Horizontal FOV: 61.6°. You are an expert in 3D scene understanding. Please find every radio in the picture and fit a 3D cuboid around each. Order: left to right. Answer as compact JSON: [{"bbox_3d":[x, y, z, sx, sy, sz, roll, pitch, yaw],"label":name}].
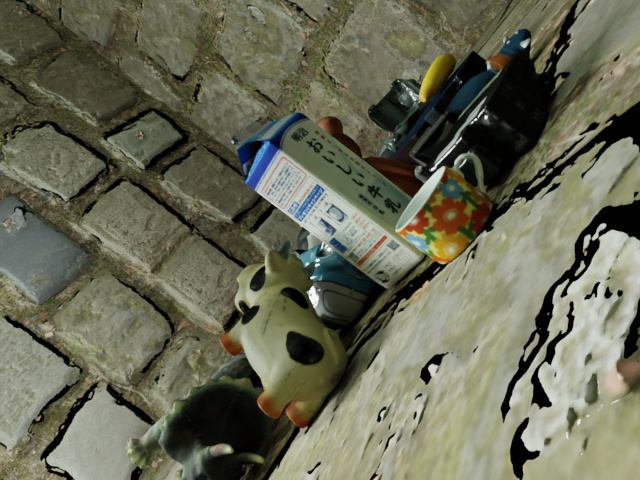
[{"bbox_3d":[0.220,-0.212,0.943,0.229,0.073,0.131,-55,3,-17],"label":"radio"}]

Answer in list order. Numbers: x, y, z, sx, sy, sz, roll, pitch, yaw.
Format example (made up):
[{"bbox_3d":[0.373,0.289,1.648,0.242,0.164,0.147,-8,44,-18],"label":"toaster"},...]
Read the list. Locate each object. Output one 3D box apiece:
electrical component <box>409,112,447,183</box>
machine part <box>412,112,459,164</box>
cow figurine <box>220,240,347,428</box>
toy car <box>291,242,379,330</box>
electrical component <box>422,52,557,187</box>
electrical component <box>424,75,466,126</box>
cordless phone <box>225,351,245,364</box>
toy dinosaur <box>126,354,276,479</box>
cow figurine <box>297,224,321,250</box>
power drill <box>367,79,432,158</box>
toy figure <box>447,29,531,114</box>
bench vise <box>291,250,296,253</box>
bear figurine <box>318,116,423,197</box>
[{"bbox_3d":[0.167,-0.125,0.746,0.102,0.078,0.045,-48,-31,8],"label":"electrical component"},{"bbox_3d":[0.160,-0.120,0.668,0.084,0.039,0.139,-42,21,12],"label":"machine part"},{"bbox_3d":[-0.038,0.085,0.571,0.127,0.085,0.195,-46,41,0],"label":"cow figurine"},{"bbox_3d":[0.018,0.063,0.682,0.162,0.109,0.103,-27,47,60],"label":"toy car"},{"bbox_3d":[0.163,-0.101,0.528,0.134,0.058,0.115,-55,1,-33],"label":"electrical component"},{"bbox_3d":[0.202,-0.186,0.835,0.119,0.075,0.048,-50,0,-11],"label":"electrical component"},{"bbox_3d":[-0.086,0.207,1.015,0.184,0.088,0.146,-42,2,7],"label":"cordless phone"},{"bbox_3d":[-0.112,0.219,0.724,0.192,0.131,0.405,-40,1,17],"label":"toy dinosaur"},{"bbox_3d":[-0.001,-0.002,0.831,0.098,0.068,0.167,-20,48,3],"label":"cow figurine"},{"bbox_3d":[0.159,-0.220,1.091,0.232,0.086,0.207,-47,-24,4],"label":"power drill"},{"bbox_3d":[0.248,-0.230,0.772,0.154,0.064,0.057,-48,-35,11],"label":"toy figure"},{"bbox_3d":[-0.054,0.096,0.997,0.224,0.129,0.240,-30,-5,32],"label":"bench vise"},{"bbox_3d":[0.062,-0.098,0.820,0.120,0.196,0.132,-56,0,19],"label":"bear figurine"}]
